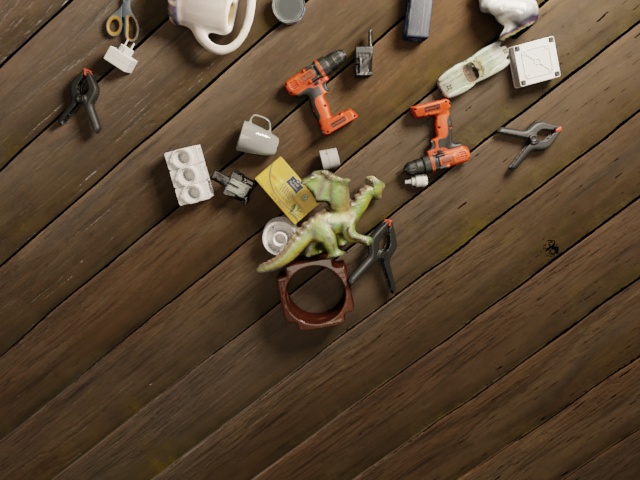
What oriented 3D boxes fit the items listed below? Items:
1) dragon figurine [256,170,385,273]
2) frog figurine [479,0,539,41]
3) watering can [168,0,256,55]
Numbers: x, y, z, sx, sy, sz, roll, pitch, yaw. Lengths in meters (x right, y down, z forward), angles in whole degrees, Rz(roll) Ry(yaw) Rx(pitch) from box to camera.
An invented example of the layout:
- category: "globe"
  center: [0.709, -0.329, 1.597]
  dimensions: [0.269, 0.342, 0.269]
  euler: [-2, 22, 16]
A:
- category: "dragon figurine"
  center: [0.004, -0.069, 1.377]
  dimensions: [0.412, 0.123, 0.239]
  euler: [-17, 108, -19]
- category: "frog figurine"
  center: [0.475, -0.598, 1.308]
  dimensions: [0.139, 0.121, 0.159]
  euler: [-27, 91, -27]
- category: "watering can"
  center: [-0.269, -0.656, 1.313]
  dimensions: [0.224, 0.105, 0.344]
  euler: [11, 101, 0]
